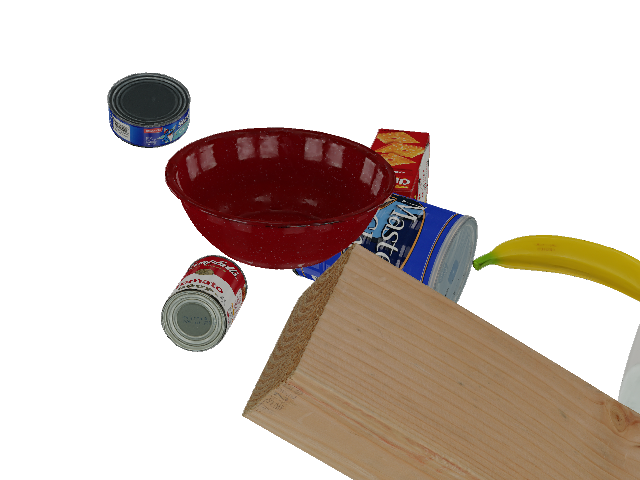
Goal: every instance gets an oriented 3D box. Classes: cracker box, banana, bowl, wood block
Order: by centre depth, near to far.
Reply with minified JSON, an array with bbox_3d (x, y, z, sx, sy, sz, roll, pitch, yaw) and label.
[{"bbox_3d":[0.073,0.103,0.610,0.206,0.090,0.090,31,-32,-8],"label":"wood block"},{"bbox_3d":[-0.028,-0.025,0.755,0.162,0.055,0.162,2,28,-1],"label":"bowl"},{"bbox_3d":[0.253,0.028,1.046,0.198,0.037,0.069,10,47,26],"label":"banana"},{"bbox_3d":[0.077,-0.020,1.215,0.072,0.164,0.213,6,23,9],"label":"cracker box"}]

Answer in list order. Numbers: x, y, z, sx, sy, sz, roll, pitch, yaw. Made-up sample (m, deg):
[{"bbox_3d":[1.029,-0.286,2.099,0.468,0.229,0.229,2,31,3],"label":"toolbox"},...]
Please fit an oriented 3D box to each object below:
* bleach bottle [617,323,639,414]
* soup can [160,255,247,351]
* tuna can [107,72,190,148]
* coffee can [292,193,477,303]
[{"bbox_3d":[0.272,0.065,0.728,0.103,0.068,0.250,11,23,22],"label":"bleach bottle"},{"bbox_3d":[-0.117,0.063,1.083,0.068,0.068,0.102,0,18,8],"label":"soup can"},{"bbox_3d":[-0.180,-0.137,1.121,0.086,0.086,0.034,0,-43,-8],"label":"tuna can"},{"bbox_3d":[0.058,0.007,0.964,0.140,0.103,0.102,19,7,22],"label":"coffee can"}]
